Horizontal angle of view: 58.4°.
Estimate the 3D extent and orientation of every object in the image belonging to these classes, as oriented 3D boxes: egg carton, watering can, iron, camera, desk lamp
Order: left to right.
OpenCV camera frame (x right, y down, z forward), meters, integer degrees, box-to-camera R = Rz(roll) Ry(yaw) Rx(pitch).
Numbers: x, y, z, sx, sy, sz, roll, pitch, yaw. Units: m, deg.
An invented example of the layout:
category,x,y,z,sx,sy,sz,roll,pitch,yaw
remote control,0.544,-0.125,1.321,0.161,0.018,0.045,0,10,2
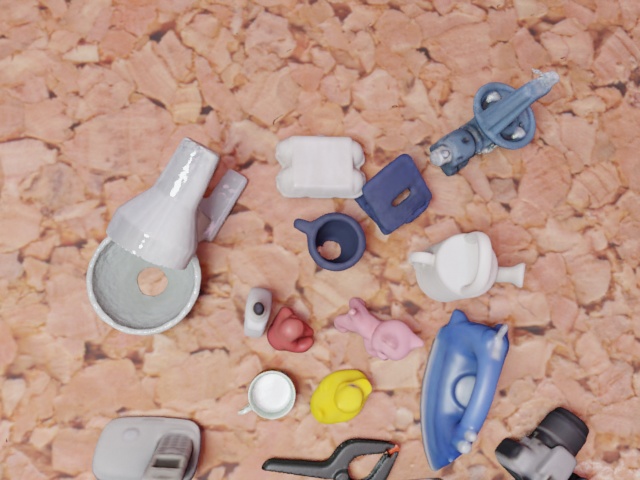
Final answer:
category,x,y,z,sx,sy,sz,roll,pitch,yaw
desk lamp,-0.201,-0.055,0.835,0.118,0.213,0.203,29,79,-2
egg carton,0.001,-0.119,0.945,0.150,0.069,0.107,-1,81,-7
watering can,0.229,0.040,0.887,0.173,0.194,0.101,-11,83,-9
iron,0.230,0.241,0.883,0.118,0.141,0.258,18,79,-4
camera,0.378,0.348,0.906,0.143,0.100,0.137,44,79,1

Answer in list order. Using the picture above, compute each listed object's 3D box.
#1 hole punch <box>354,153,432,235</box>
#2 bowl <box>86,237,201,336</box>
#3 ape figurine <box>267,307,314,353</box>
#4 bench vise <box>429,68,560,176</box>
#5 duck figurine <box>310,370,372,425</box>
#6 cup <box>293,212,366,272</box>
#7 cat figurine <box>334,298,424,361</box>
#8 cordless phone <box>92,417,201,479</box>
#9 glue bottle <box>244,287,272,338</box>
category,x,y,z,sx,sy,sz,roll,pitch,yaw
hole punch,0.127,-0.074,0.943,0.109,0.091,0.101,-40,88,-11
bowl,-0.264,0.062,0.880,0.167,0.074,0.167,1,81,-7
ape figurine,-0.045,0.141,0.887,0.076,0.092,0.078,-15,83,-9
bench vise,0.282,-0.179,0.914,0.121,0.219,0.207,39,79,0
duck figurine,0.036,0.246,0.885,0.104,0.086,0.077,-31,86,-11
cup,0.008,0.003,0.914,0.118,0.095,0.092,25,79,-3
cat figurine,0.092,0.143,0.892,0.128,0.117,0.067,36,79,-1
cordless phone,-0.243,0.304,0.789,0.147,0.185,0.094,2,81,-7
glue bottle,-0.092,0.105,0.845,0.037,0.173,0.078,9,80,-5
